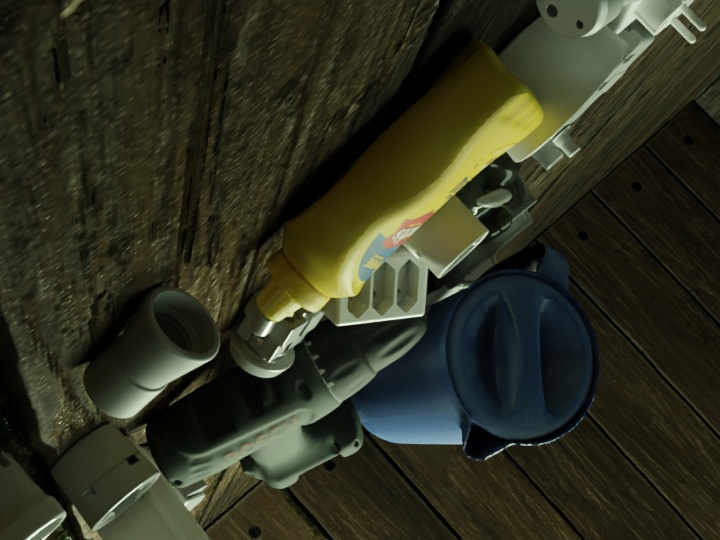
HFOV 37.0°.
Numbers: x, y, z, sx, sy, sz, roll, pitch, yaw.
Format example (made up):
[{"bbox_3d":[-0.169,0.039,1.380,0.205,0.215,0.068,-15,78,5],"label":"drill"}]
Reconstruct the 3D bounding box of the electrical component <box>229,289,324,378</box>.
[{"bbox_3d":[-0.059,0.040,0.737,0.066,0.048,0.055,-31,159,-55],"label":"electrical component"}]

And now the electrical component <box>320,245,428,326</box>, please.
[{"bbox_3d":[0.000,0.000,0.733,0.066,0.077,0.047,-6,111,-23],"label":"electrical component"}]

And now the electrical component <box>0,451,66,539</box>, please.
[{"bbox_3d":[-0.183,0.122,0.557,0.040,0.046,0.040,-41,173,-7],"label":"electrical component"}]

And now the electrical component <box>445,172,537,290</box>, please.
[{"bbox_3d":[0.087,-0.045,0.925,0.121,0.078,0.063,-37,-168,-37],"label":"electrical component"}]

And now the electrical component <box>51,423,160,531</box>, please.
[{"bbox_3d":[-0.166,0.133,0.698,0.055,0.047,0.055,-41,173,-7],"label":"electrical component"}]

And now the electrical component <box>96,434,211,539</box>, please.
[{"bbox_3d":[-0.156,0.180,0.772,0.057,0.113,0.078,-37,171,-17],"label":"electrical component"}]

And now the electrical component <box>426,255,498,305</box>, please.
[{"bbox_3d":[0.086,-0.011,1.037,0.062,0.096,0.061,-2,150,-31],"label":"electrical component"}]

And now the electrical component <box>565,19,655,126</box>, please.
[{"bbox_3d":[0.156,-0.147,0.755,0.089,0.050,0.056,-47,171,29],"label":"electrical component"}]

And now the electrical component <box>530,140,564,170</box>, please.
[{"bbox_3d":[0.125,-0.103,0.805,0.048,0.062,0.048,-41,173,-7],"label":"electrical component"}]

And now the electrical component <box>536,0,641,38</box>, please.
[{"bbox_3d":[0.128,-0.156,0.584,0.055,0.045,0.045,-37,171,-30],"label":"electrical component"}]

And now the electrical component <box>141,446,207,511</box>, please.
[{"bbox_3d":[-0.173,0.183,0.897,0.061,0.061,0.096,-42,173,-4],"label":"electrical component"}]

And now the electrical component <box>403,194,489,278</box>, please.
[{"bbox_3d":[0.041,-0.036,0.689,0.044,0.077,0.079,-43,173,5],"label":"electrical component"}]

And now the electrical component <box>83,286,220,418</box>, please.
[{"bbox_3d":[-0.106,0.044,0.532,0.065,0.044,0.044,-41,174,27],"label":"electrical component"}]

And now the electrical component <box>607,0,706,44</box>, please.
[{"bbox_3d":[0.179,-0.168,0.650,0.047,0.076,0.065,-41,173,-8],"label":"electrical component"}]

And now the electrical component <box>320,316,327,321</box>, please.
[{"bbox_3d":[-0.021,0.038,0.908,0.055,0.047,0.055,-41,173,-7],"label":"electrical component"}]

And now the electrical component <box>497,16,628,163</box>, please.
[{"bbox_3d":[0.118,-0.118,0.672,0.099,0.064,0.099,-41,173,-7],"label":"electrical component"}]

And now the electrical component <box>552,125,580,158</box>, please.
[{"bbox_3d":[0.154,-0.117,0.873,0.035,0.061,0.035,-41,173,-7],"label":"electrical component"}]
